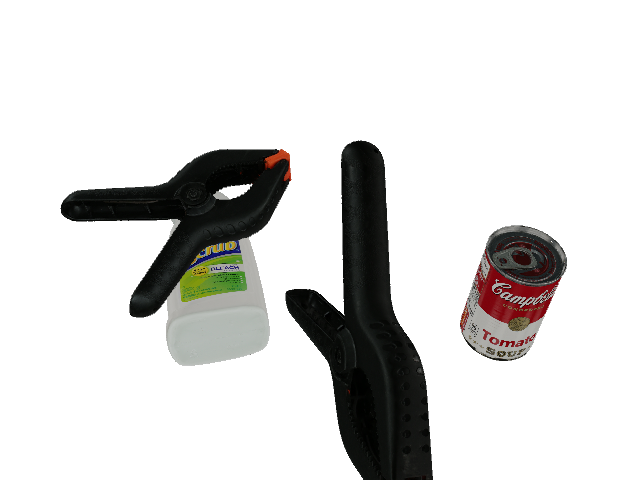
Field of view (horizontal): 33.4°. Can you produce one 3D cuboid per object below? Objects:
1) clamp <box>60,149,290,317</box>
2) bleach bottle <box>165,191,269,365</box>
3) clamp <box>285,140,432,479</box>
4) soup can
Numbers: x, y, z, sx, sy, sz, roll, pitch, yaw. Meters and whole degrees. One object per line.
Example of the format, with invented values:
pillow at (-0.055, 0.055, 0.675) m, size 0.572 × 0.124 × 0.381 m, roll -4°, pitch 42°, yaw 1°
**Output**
clamp at (-0.103, -0.026, 0.789) m, size 0.171 × 0.120 × 0.039 m, roll -35°, pitch -23°, yaw -27°
bleach bottle at (-0.121, 0.019, 1.108) m, size 0.102 × 0.068 × 0.251 m, roll -9°, pitch 37°, yaw -9°
clamp at (0.028, 0.057, 0.628) m, size 0.036 × 0.210 × 0.165 m, roll -2°, pitch -44°, yaw -19°
soup can at (0.163, 0.046, 0.915) m, size 0.068 × 0.102 × 0.068 m, roll 6°, pitch 44°, yaw -6°
